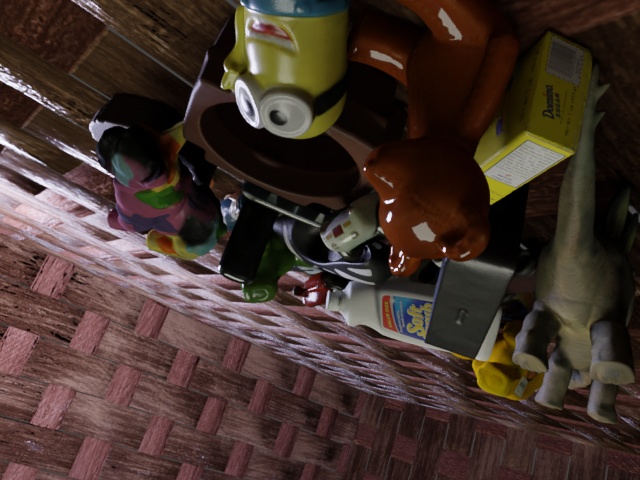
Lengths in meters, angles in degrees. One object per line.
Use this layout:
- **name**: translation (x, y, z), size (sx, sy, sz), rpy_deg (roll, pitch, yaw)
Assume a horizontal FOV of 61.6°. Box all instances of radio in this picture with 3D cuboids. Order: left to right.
- **radio**: translation (0.183, 0.035, 0.645), size (0.073, 0.131, 0.229), rpy_deg (15, 147, 12)

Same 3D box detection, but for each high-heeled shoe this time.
- **high-heeled shoe**: translation (-0.002, -0.002, 0.781), size (0.249, 0.086, 0.145), rpy_deg (23, 179, 20)

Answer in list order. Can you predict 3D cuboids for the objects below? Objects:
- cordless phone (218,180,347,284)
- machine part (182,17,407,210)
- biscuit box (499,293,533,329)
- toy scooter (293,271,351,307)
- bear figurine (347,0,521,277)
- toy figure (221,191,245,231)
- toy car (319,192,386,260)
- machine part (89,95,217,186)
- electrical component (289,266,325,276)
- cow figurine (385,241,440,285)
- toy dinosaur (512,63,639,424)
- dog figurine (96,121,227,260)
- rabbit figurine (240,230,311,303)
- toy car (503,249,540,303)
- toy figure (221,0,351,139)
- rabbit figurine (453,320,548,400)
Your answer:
- **cordless phone**: translation (-0.044, -0.016, 0.704), size (0.146, 0.184, 0.088), rpy_deg (23, 156, -10)
- **machine part**: translation (-0.029, -0.120, 0.552), size (0.201, 0.087, 0.201), rpy_deg (24, 159, -14)
- **biscuit box**: translation (0.357, 0.113, 0.859), size (0.062, 0.059, 0.203), rpy_deg (33, 157, -34)
- **toy scooter**: translation (0.031, 0.102, 1.000), size (0.135, 0.075, 0.183), rpy_deg (-12, 152, 32)
- **bear figurine**: translation (0.070, -0.082, 0.390), size (0.132, 0.196, 0.120), rpy_deg (26, 163, -15)
- **toy figure**: translation (-0.133, -0.047, 0.894), size (0.064, 0.058, 0.154), rpy_deg (47, 155, -15)
- **toy car**: translation (0.083, -0.028, 0.606), size (0.202, 0.056, 0.073), rpy_deg (-19, 169, -47)
- **machine part**: translation (-0.231, -0.133, 0.762), size (0.179, 0.056, 0.179), rpy_deg (18, 160, 7)
- **electrical component**: translation (-0.019, 0.040, 1.047), size (0.074, 0.048, 0.119), rpy_deg (34, 157, -36)
- **cow figurine**: translation (0.147, 0.087, 0.879), size (0.127, 0.085, 0.194), rpy_deg (9, 131, -5)
- **toy dinosaur**: translation (0.269, 0.050, 0.551), size (0.105, 0.198, 0.470), rpy_deg (8, 151, 28)
- **dog figurine**: translation (-0.185, -0.063, 0.671), size (0.191, 0.108, 0.219), rpy_deg (29, 155, -18)
- **rabbit figurine**: translation (-0.063, 0.031, 0.945), size (0.170, 0.121, 0.159), rpy_deg (-11, -174, -11)
- **toy car**: translation (0.281, 0.051, 0.772), size (0.089, 0.053, 0.202), rpy_deg (29, 164, -9)
- **toy figure**: translation (-0.013, -0.155, 0.370), size (0.082, 0.089, 0.180), rpy_deg (42, 137, 43)
- **rabbit figurine**: translation (0.286, 0.180, 0.899), size (0.173, 0.122, 0.162), rpy_deg (22, 178, 40)
